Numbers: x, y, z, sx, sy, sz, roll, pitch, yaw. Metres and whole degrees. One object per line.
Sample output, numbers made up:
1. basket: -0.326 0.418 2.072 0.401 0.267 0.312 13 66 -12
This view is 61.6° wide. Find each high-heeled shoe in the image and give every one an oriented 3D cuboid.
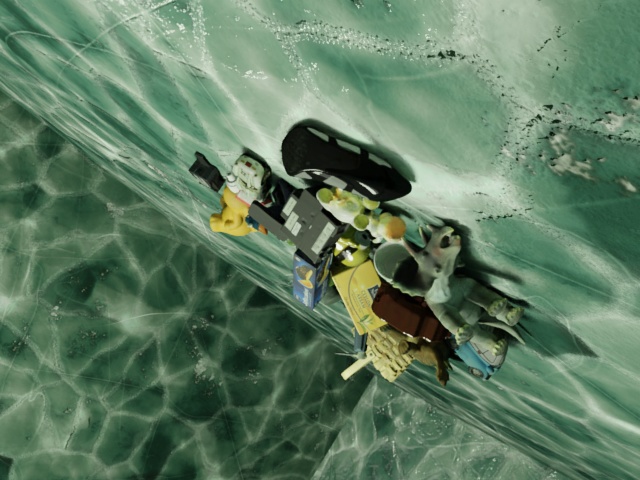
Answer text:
1. high-heeled shoe: 0.035 -0.122 0.858 0.145 0.086 0.249 7 -160 -27

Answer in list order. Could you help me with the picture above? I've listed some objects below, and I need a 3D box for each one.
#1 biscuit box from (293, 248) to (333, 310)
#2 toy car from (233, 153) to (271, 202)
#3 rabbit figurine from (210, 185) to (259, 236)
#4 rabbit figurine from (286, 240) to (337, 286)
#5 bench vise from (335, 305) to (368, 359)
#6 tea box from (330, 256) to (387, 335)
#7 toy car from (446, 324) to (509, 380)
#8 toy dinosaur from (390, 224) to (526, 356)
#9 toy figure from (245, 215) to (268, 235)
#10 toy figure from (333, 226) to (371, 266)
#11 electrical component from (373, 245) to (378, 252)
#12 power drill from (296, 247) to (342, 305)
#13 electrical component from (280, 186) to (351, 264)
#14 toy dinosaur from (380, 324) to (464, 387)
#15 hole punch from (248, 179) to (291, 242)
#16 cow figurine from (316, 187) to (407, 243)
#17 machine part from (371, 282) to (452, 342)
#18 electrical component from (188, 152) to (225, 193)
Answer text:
1. biscuit box: -0.019 0.077 1.177 0.063 0.059 0.202 33 152 17
2. toy car: -0.155 -0.136 1.219 0.073 0.056 0.201 33 166 4
3. rabbit figurine: -0.220 -0.082 1.460 0.162 0.122 0.173 28 147 12
4. rabbit figurine: -0.003 -0.004 1.273 0.159 0.121 0.170 29 149 49
5. bench vise: 0.111 0.183 1.364 0.129 0.240 0.223 5 174 10
6. tea box: 0.097 0.117 1.213 0.068 0.098 0.169 -105 -11 -67
7. toy car: 0.365 0.228 1.200 0.161 0.109 0.103 48 139 -10
8. toy dinosaur: 0.258 0.109 0.994 0.192 0.131 0.404 46 -176 37
9. toy figure: -0.120 -0.041 1.380 0.155 0.064 0.057 5 117 21
10. toy figure: 0.028 -0.017 1.137 0.180 0.082 0.089 31 139 2
11. electrical component: 0.164 0.054 1.163 0.102 0.045 0.078 22 134 33
12. power drill: 0.006 0.072 1.451 0.232 0.086 0.207 63 -179 21
13. electrical component: -0.014 -0.039 1.059 0.134 0.115 0.058 45 -151 18
14. toy dinosaur: 0.248 0.242 1.327 0.198 0.105 0.472 42 -172 -14
15. hole punch: -0.089 -0.064 1.210 0.116 0.092 0.142 43 160 -4
16. cow figurine: 0.076 -0.045 0.965 0.167 0.068 0.098 36 173 8
17. machine part: 0.199 0.144 1.115 0.179 0.056 0.179 17 -164 -5
18. electrical component: -0.310 -0.183 1.445 0.075 0.048 0.119 29 167 20
